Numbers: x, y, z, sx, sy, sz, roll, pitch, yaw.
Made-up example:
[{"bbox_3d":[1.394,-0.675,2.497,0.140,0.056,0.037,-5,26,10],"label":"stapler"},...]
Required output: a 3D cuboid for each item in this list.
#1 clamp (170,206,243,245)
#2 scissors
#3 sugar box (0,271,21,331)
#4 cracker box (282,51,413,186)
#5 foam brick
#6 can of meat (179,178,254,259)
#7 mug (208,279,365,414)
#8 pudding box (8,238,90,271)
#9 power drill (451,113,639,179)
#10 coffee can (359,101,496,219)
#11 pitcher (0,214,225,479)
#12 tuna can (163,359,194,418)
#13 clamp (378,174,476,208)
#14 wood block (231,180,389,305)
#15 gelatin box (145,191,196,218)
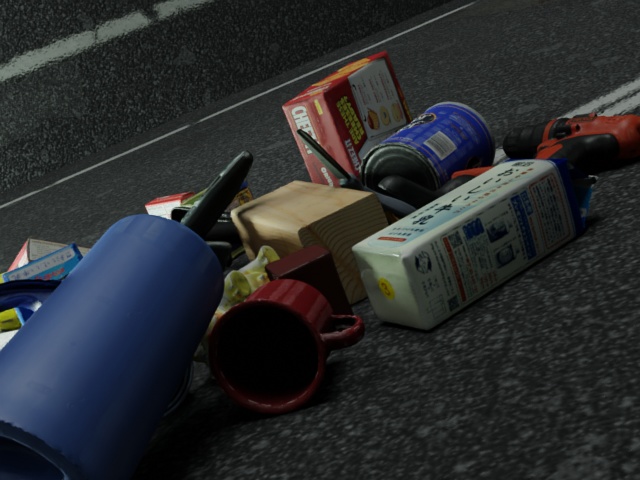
[{"bbox_3d":[-0.086,-0.011,1.226,0.210,0.036,0.164,1,14,5],"label":"clamp"},{"bbox_3d":[0.050,-0.052,1.091,0.096,0.201,0.016,10,66,25],"label":"scissors"},{"bbox_3d":[-0.325,0.072,1.226,0.093,0.048,0.176,-19,-15,8],"label":"sugar box"},{"bbox_3d":[0.049,-0.132,1.349,0.072,0.164,0.213,-15,15,30],"label":"cracker box"},{"bbox_3d":[-0.008,0.050,0.937,0.053,0.078,0.051,-24,16,-11],"label":"foam brick"},{"bbox_3d":[-0.122,-0.026,1.360,0.058,0.084,0.101,-7,20,43],"label":"can of meat"},{"bbox_3d":[-0.021,0.077,0.843,0.117,0.093,0.081,-12,11,15],"label":"mug"},{"bbox_3d":[-0.319,0.041,1.313,0.113,0.039,0.090,8,-33,-30],"label":"pudding box"},{"bbox_3d":[0.227,-0.083,1.134,0.187,0.057,0.185,-31,17,-34],"label":"power drill"},{"bbox_3d":[0.122,-0.085,1.199,0.103,0.103,0.140,-9,19,38],"label":"coffee can"},{"bbox_3d":[-0.172,0.086,0.779,0.145,0.149,0.242,-10,33,30],"label":"pitcher"},{"bbox_3d":[-0.153,0.110,0.906,0.086,0.086,0.034,-29,15,-28],"label":"tuna can"},{"bbox_3d":[0.109,-0.008,1.000,0.171,0.120,0.039,-6,34,-38],"label":"clamp"},{"bbox_3d":[-0.008,0.002,1.087,0.090,0.091,0.206,-26,15,-17],"label":"wood block"},{"bbox_3d":[-0.181,-0.016,1.394,0.073,0.089,0.030,-7,19,44],"label":"gelatin box"}]
